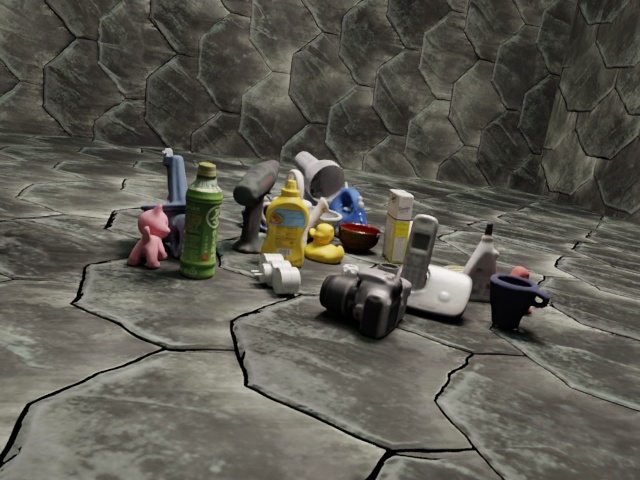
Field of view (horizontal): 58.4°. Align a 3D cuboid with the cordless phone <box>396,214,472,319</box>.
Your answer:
[{"bbox_3d":[0.225,0.051,1.105,0.147,0.185,0.094,12,14,15],"label":"cordless phone"}]

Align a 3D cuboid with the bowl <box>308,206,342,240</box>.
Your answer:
[{"bbox_3d":[-0.025,-0.044,1.578,0.167,0.075,0.167,8,13,-2],"label":"bowl"}]

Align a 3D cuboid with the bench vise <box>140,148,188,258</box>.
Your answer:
[{"bbox_3d":[-0.299,-0.082,1.251,0.206,0.220,0.122,15,15,24],"label":"bench vise"}]

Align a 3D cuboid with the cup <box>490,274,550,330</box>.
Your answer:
[{"bbox_3d":[0.372,0.125,1.086,0.092,0.095,0.117,-4,19,-43],"label":"cup"}]

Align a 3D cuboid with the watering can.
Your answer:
[{"bbox_3d":[-0.065,-0.081,1.449,0.173,0.194,0.100,-5,19,-44],"label":"watering can"}]

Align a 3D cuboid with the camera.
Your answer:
[{"bbox_3d":[0.079,0.094,1.017,0.136,0.101,0.143,14,15,23],"label":"camera"}]

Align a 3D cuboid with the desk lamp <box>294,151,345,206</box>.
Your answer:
[{"bbox_3d":[-0.030,-0.149,1.711,0.118,0.213,0.202,-1,17,-35],"label":"desk lamp"}]

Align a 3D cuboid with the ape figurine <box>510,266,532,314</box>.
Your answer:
[{"bbox_3d":[0.420,0.102,1.218,0.076,0.092,0.078,12,14,13],"label":"ape figurine"}]

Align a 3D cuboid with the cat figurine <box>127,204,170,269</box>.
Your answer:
[{"bbox_3d":[-0.344,-0.015,1.166,0.067,0.118,0.127,7,14,-6],"label":"cat figurine"}]

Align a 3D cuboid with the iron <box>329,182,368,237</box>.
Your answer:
[{"bbox_3d":[0.094,-0.082,1.667,0.119,0.141,0.257,5,14,-15],"label":"iron"}]

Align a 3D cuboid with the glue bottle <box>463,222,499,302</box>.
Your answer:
[{"bbox_3d":[0.350,0.046,1.229,0.078,0.173,0.037,7,14,-7],"label":"glue bottle"}]

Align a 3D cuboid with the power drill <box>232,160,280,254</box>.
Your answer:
[{"bbox_3d":[-0.151,-0.082,1.367,0.075,0.208,0.230,10,14,8],"label":"power drill"}]

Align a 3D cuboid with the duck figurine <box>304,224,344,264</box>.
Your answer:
[{"bbox_3d":[0.013,0.005,1.375,0.104,0.086,0.078,17,16,31],"label":"duck figurine"}]

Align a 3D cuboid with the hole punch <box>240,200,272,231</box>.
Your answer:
[{"bbox_3d":[-0.160,-0.077,1.595,0.100,0.091,0.109,14,14,21],"label":"hole punch"}]
